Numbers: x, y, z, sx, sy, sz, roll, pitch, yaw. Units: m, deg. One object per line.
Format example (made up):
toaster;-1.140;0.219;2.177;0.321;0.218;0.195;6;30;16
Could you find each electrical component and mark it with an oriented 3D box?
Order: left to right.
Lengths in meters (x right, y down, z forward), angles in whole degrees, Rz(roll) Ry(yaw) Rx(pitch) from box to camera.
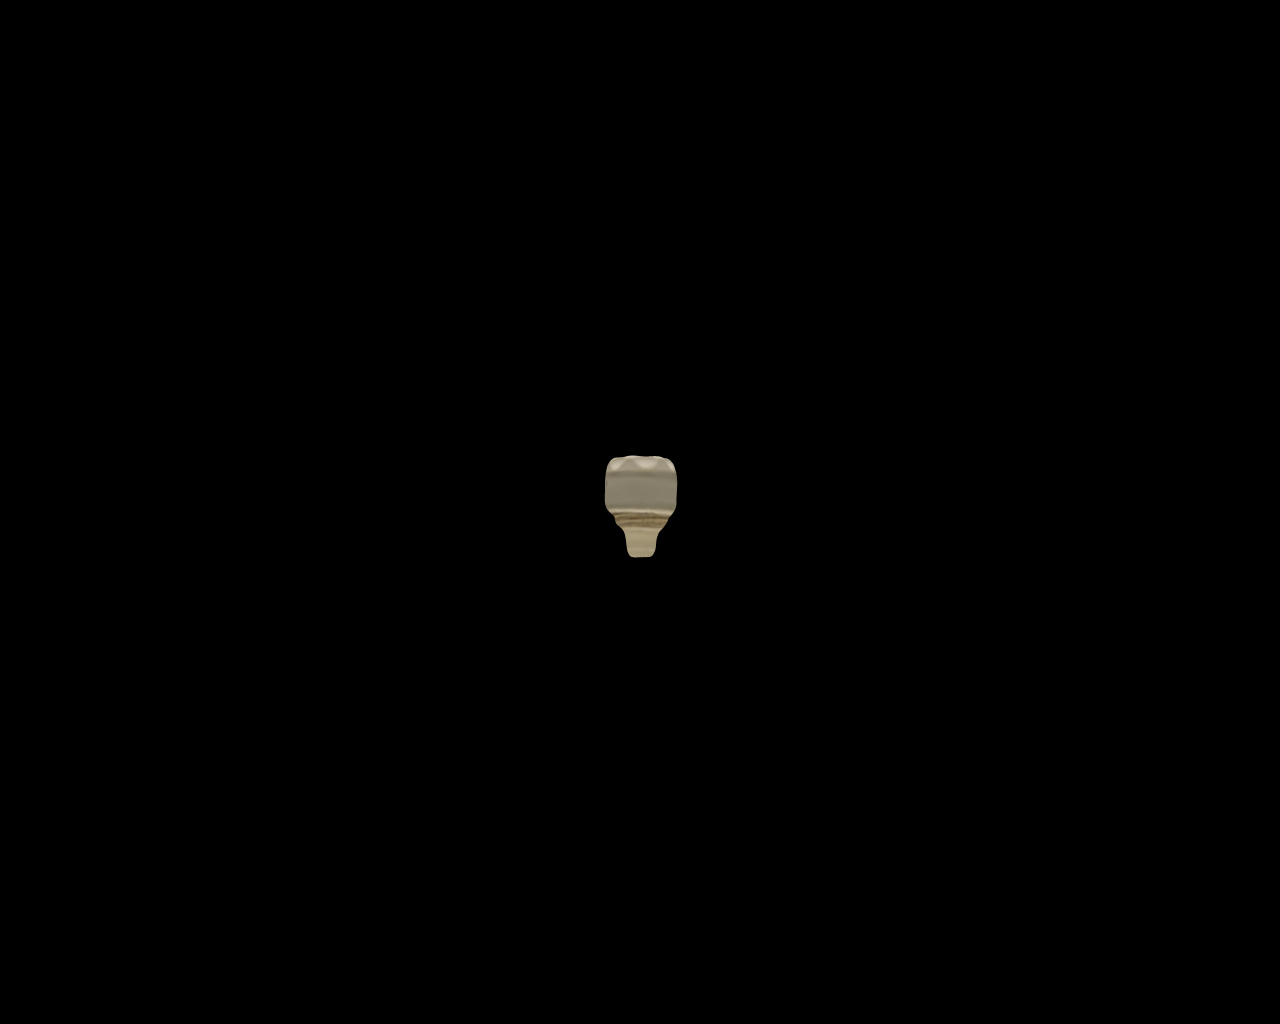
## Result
electrical component;0.001;-0.003;0.650;0.043;0.062;0.043;0;-3;0
